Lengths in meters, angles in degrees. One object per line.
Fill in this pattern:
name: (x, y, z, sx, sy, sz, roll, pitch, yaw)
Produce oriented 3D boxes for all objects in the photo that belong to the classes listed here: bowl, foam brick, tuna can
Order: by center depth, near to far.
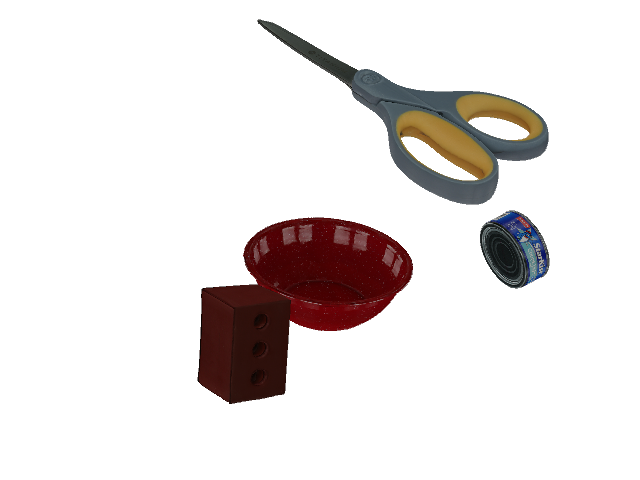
foam brick: (-0.059, 0.078, 0.821, 0.052, 0.078, 0.051, -5, 14, -34)
bowl: (0.006, 0.039, 1.025, 0.162, 0.055, 0.162, 4, 30, -2)
tuna can: (0.221, 0.011, 1.223, 0.033, 0.086, 0.086, -26, 10, -21)

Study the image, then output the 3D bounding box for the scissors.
scissors: (0.048, -0.086, 0.600, 0.096, 0.016, 0.202, -16, 44, -22)
